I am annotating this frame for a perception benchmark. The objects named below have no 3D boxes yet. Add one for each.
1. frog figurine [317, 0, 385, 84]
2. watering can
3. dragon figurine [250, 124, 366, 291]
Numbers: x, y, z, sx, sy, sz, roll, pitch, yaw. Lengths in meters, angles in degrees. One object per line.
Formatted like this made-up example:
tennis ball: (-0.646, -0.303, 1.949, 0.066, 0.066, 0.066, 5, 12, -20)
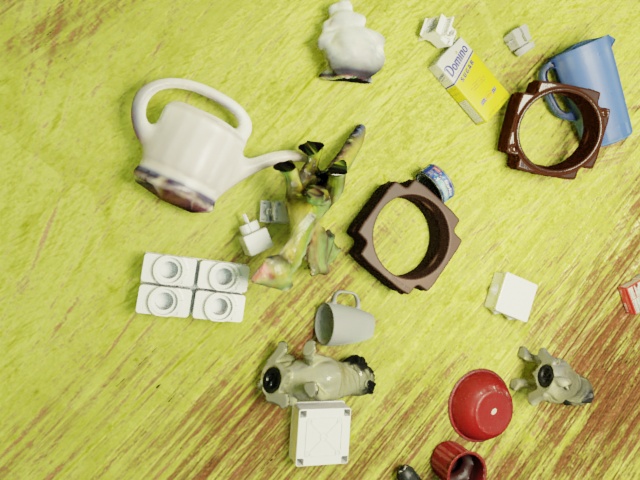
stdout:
frog figurine: (0.063, -0.398, 1.025, 0.137, 0.124, 0.158, 2, 100, 1)
watering can: (-0.187, -0.150, 0.941, 0.345, 0.104, 0.226, 26, 82, -19)
dragon figurine: (0.003, -0.049, 0.979, 0.418, 0.123, 0.237, -43, 142, -47)
